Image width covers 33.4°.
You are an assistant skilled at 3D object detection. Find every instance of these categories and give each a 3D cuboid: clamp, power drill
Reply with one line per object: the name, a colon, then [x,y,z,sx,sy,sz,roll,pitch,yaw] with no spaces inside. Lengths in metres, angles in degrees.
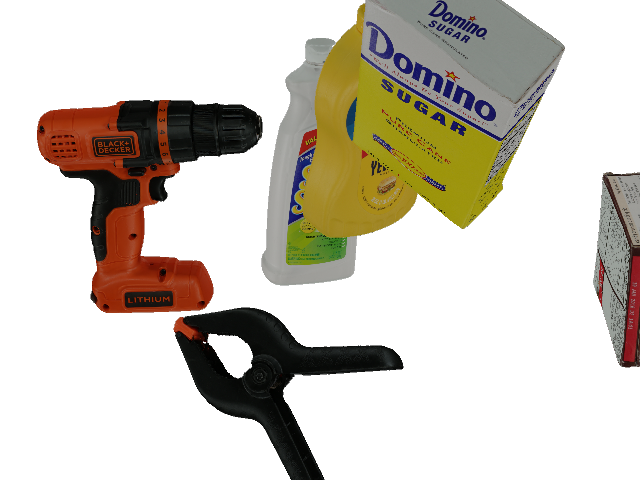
clamp: [-0.036,0.109,0.763,0.172,0.120,0.039,19,-9,25]
power drill: [-0.136,-0.030,0.909,0.184,0.188,0.057,-1,28,3]

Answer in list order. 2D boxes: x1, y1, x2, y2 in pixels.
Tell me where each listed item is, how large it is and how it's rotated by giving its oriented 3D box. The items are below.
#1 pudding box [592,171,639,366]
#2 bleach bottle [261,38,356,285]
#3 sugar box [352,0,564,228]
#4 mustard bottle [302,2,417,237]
pudding box: [0.209,0.016,0.703,0.039,0.090,0.113,-1,28,3]
bleach bottle: [-0.010,-0.080,1.089,0.102,0.251,0.068,-5,27,-12]
sugar box: [0.066,-0.075,0.578,0.093,0.048,0.176,39,-12,12]
mustard bottle: [0.039,-0.097,0.779,0.096,0.192,0.058,-19,43,-30]
